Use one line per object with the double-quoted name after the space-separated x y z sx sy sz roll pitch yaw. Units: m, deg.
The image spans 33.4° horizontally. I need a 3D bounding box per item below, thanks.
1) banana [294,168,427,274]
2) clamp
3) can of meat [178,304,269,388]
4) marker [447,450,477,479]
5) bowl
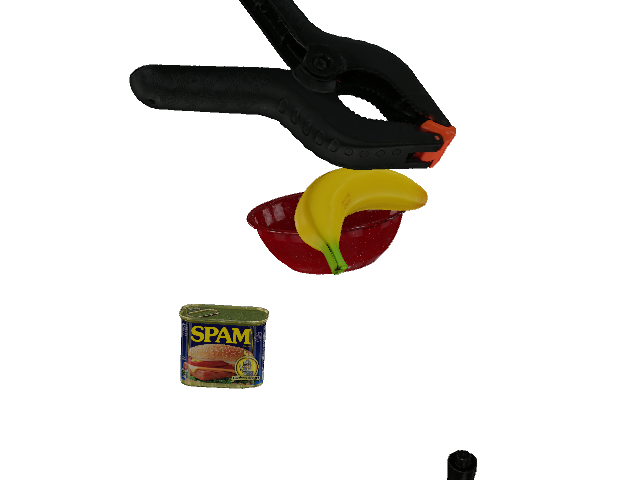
0.027 -0.028 0.852 0.037 0.069 0.197 -35 1 32 "banana"
-0.014 -0.082 0.575 0.171 0.120 0.039 33 -26 7 "clamp"
-0.112 0.122 1.232 0.102 0.084 0.057 3 13 0 "can of meat"
0.088 0.182 0.699 0.020 0.121 0.020 1 36 -1 "marker"
0.010 -0.007 1.052 0.162 0.055 0.162 -6 16 2 "bowl"
